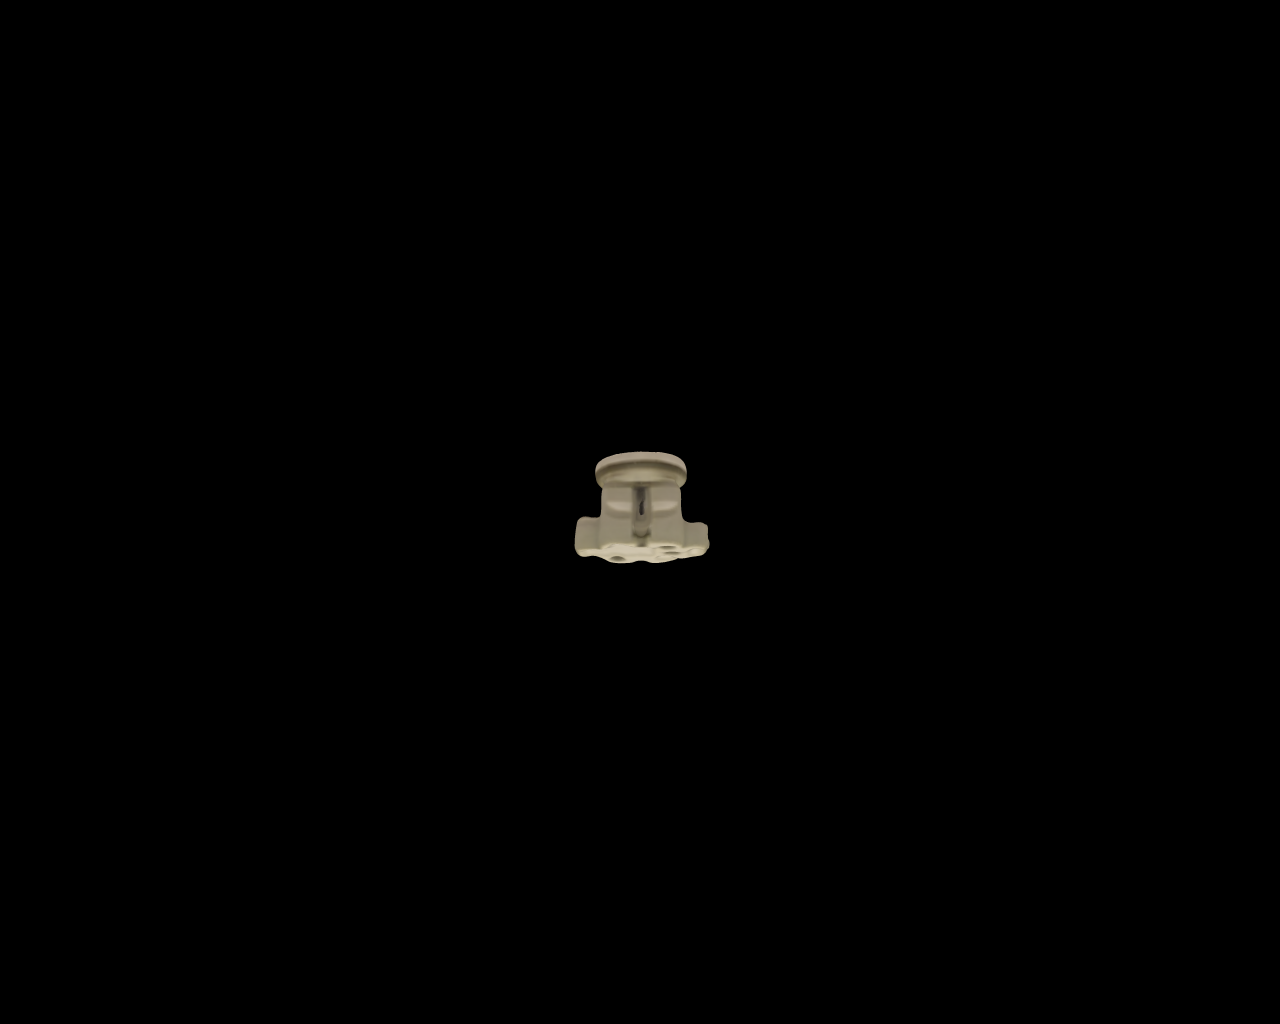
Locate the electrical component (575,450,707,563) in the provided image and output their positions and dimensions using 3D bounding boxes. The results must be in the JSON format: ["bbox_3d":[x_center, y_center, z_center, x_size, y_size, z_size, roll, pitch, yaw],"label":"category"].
[{"bbox_3d":[0.001,-0.003,0.650,0.078,0.057,0.058,0,-15,0],"label":"electrical component"}]
